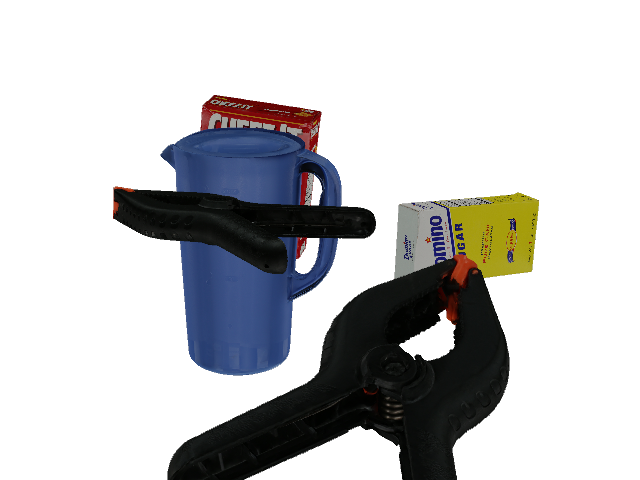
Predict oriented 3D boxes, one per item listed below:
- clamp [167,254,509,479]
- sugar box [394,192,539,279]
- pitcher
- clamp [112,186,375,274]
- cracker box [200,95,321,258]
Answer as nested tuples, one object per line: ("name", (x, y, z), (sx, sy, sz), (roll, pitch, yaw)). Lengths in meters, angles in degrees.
("clamp", (0.035, 0.071, 0.431), (0.120, 0.039, 0.171), (31, 51, 22))
("sugar box", (0.172, -0.002, 1.249), (0.175, 0.093, 0.048), (-8, 18, -31))
("pitcher", (-0.073, 0.011, 1.094), (0.144, 0.243, 0.149), (-10, 21, -29))
("clamp", (-0.078, -0.013, 0.828), (0.210, 0.036, 0.164), (8, 13, 18))
("cracker box", (-0.095, -0.090, 1.547), (0.164, 0.214, 0.072), (10, 21, 7))
